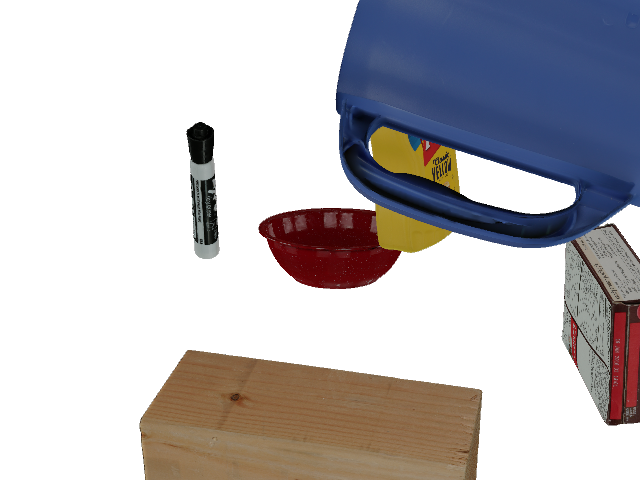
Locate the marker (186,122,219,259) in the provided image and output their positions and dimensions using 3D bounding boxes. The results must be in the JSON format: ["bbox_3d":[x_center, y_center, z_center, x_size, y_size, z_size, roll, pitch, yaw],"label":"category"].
[{"bbox_3d":[-0.084,-0.035,0.768,0.020,0.121,0.020,1,45,-1],"label":"marker"}]

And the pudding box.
[{"bbox_3d":[0.189,0.052,0.694,0.039,0.090,0.113,-5,25,-3],"label":"pudding box"}]

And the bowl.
[{"bbox_3d":[0.016,0.011,1.110,0.162,0.055,0.162,0,15,0],"label":"bowl"}]

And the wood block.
[{"bbox_3d":[-0.003,0.143,0.704,0.206,0.090,0.090,7,28,14],"label":"wood block"}]

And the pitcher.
[{"bbox_3d":[0.133,-0.079,0.557,0.243,0.149,0.144,22,35,7],"label":"pitcher"}]

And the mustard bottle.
[{"bbox_3d":[0.076,-0.094,0.873,0.058,0.191,0.096,10,29,34],"label":"mustard bottle"}]
